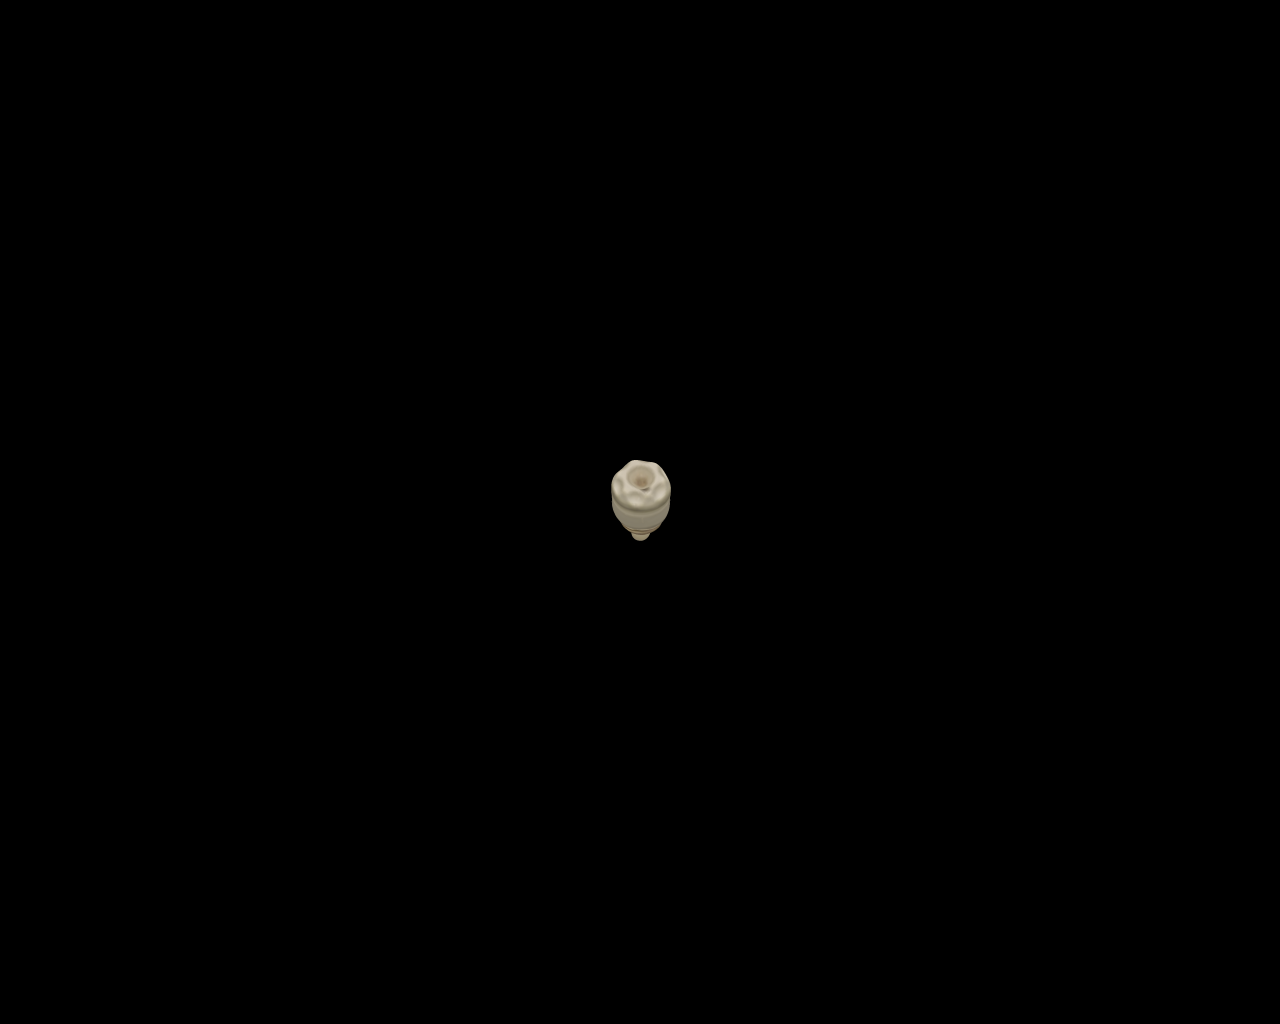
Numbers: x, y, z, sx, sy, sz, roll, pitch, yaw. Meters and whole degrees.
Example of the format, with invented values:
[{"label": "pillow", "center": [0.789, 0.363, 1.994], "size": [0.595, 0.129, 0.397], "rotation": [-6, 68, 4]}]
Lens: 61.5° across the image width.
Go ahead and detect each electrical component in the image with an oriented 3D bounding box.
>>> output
[{"label": "electrical component", "center": [0.001, -0.003, 0.650], "size": [0.035, 0.035, 0.061], "rotation": [0, -38, 0]}]
